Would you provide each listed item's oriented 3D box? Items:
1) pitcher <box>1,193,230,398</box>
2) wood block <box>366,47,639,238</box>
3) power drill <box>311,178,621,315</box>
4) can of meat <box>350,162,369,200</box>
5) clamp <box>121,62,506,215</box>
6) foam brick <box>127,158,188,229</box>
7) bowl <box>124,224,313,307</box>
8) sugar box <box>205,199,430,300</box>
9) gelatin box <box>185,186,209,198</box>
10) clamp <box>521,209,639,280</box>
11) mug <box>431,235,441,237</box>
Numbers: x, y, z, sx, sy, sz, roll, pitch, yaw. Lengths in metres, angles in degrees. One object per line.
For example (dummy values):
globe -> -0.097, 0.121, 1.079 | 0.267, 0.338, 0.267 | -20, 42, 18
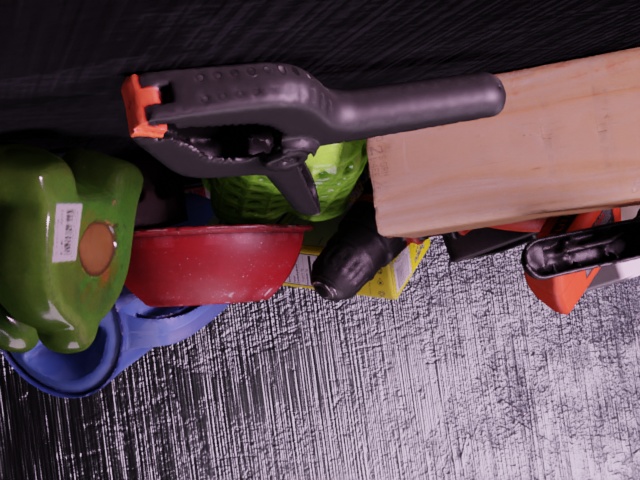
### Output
pitcher -> -0.159, 0.037, 0.953 | 0.145, 0.149, 0.242 | -44, 175, 29
wood block -> 0.141, -0.059, 0.674 | 0.206, 0.090, 0.090 | -8, 177, 18
power drill -> 0.106, -0.007, 0.771 | 0.188, 0.057, 0.184 | 17, -127, 35
can of meat -> 0.038, -0.031, 0.952 | 0.084, 0.102, 0.057 | -12, -146, 37
clamp -> -0.022, -0.054, 0.582 | 0.209, 0.036, 0.165 | 0, 157, -39
foam brick -> -0.150, -0.033, 0.821 | 0.078, 0.053, 0.051 | -8, 178, -32
bowl -> -0.084, 0.019, 0.788 | 0.162, 0.055, 0.162 | -3, 179, 0
sugar box -> -0.006, 0.001, 0.893 | 0.176, 0.048, 0.093 | 4, -150, 25
gelatin box -> -0.150, -0.034, 1.118 | 0.073, 0.030, 0.089 | -9, 177, 1
clamp -> 0.200, -0.002, 0.654 | 0.120, 0.039, 0.171 | -7, 178, 30
mug -> 0.093, -0.042, 1.063 | 0.117, 0.081, 0.093 | -9, 178, 31
